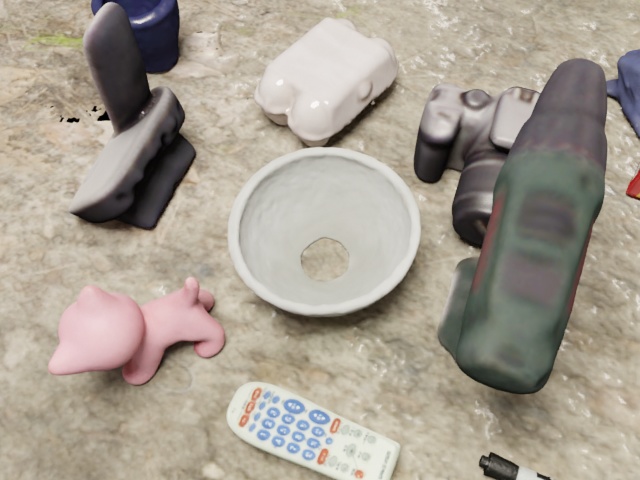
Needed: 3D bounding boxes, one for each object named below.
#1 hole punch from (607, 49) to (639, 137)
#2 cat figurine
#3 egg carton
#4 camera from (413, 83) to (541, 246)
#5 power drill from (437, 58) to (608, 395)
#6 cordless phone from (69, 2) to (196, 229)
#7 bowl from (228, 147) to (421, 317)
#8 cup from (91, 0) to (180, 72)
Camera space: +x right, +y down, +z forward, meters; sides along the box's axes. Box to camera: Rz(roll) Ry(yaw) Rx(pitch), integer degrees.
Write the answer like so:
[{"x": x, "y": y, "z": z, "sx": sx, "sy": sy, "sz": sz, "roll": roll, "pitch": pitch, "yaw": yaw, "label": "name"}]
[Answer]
[{"x": 0.368, "y": -0.168, "z": 0.588, "sx": 0.108, "sy": 0.091, "sz": 0.101, "roll": -13, "pitch": 61, "yaw": -4, "label": "hole punch"}, {"x": -0.150, "y": 0.067, "z": 0.465, "sx": 0.128, "sy": 0.118, "sz": 0.067, "roll": -24, "pitch": 63, "yaw": -10, "label": "cat figurine"}, {"x": 0.009, "y": -0.171, "z": 0.617, "sx": 0.107, "sy": 0.069, "sz": 0.150, "roll": 36, "pitch": 68, "yaw": 20, "label": "egg carton"}, {"x": 0.155, "y": -0.073, "z": 0.539, "sx": 0.143, "sy": 0.101, "sz": 0.137, "roll": 17, "pitch": 63, "yaw": 11, "label": "camera"}, {"x": 0.147, "y": 0.012, "z": 0.432, "sx": 0.075, "sy": 0.208, "sz": 0.230, "roll": 16, "pitch": 63, "yaw": 11, "label": "power drill"}, {"x": -0.193, "y": -0.108, "z": 0.524, "sx": 0.094, "sy": 0.185, "sz": 0.147, "roll": 12, "pitch": 63, "yaw": 9, "label": "cordless phone"}, {"x": 0.005, "y": 0.002, "z": 0.519, "sx": 0.167, "sy": 0.075, "sz": 0.167, "roll": -1, "pitch": 61, "yaw": 2, "label": "bowl"}, {"x": -0.198, "y": -0.250, "z": 0.654, "sx": 0.091, "sy": 0.095, "sz": 0.117, "roll": -5, "pitch": 61, "yaw": 0, "label": "cup"}]
